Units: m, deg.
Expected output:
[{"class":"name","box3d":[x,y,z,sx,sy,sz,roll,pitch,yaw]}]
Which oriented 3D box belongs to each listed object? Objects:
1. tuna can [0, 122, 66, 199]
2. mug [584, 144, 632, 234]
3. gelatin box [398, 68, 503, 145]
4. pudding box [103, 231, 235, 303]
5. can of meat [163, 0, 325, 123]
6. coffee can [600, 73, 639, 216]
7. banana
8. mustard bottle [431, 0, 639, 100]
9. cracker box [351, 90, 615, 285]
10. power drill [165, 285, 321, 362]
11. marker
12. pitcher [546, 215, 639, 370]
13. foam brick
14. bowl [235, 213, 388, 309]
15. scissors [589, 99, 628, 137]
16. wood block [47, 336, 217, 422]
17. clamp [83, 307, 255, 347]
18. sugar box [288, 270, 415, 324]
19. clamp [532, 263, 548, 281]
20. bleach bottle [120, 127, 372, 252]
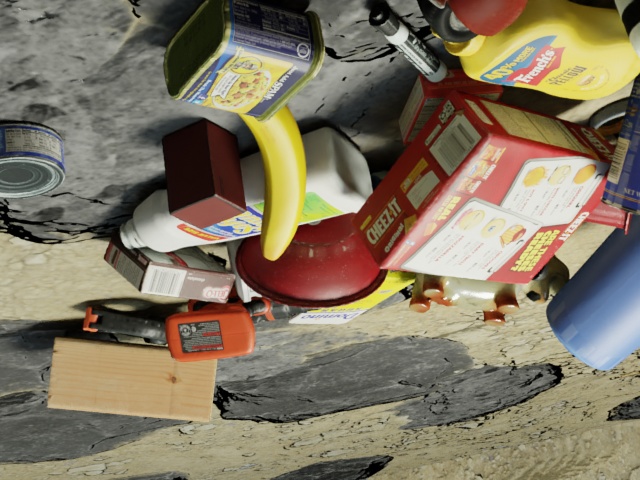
[{"class":"tuna can","box3d":[-0.264,-0.067,0.924,0.086,0.034,0.086,-8,159,-3]},{"class":"mug","box3d":[0.286,-0.064,1.100,0.082,0.117,0.093,12,124,17]},{"class":"gelatin box","box3d":[0.116,-0.121,0.962,0.073,0.030,0.089,-5,156,-11]},{"class":"pudding box","box3d":[-0.161,0.029,1.142,0.113,0.039,0.090,13,-167,-42]},{"class":"can of meat","box3d":[-0.060,-0.138,0.807,0.083,0.057,0.102,8,152,-33]},{"class":"coffee can","box3d":[0.315,-0.090,0.935,0.103,0.140,0.103,12,-169,-3]},{"class":"banana","box3d":[-0.046,-0.069,0.929,0.069,0.037,0.198,-23,128,-4]},{"class":"mustard bottle","box3d":[0.169,-0.158,0.855,0.191,0.058,0.096,4,160,-32]},{"class":"cracker box","box3d":[0.158,-0.043,0.985,0.213,0.072,0.164,6,131,-42]},{"class":"power drill","box3d":[-0.088,0.088,1.255,0.184,0.057,0.187,-9,-173,14]},{"class":"marker","box3d":[0.071,-0.159,0.863,0.020,0.020,0.121,-20,156,24]},{"class":"pitcher","box3d":[0.380,0.032,1.237,0.149,0.145,0.243,12,128,-43]},{"class":"foam brick","box3d":[-0.104,-0.059,0.957,0.051,0.078,0.052,-20,155,25]},{"class":"bowl","box3d":[-0.007,0.001,1.100,0.162,0.162,0.055,-5,126,-12]},{"class":"scissors","box3d":[0.325,-0.143,1.019,0.096,0.016,0.202,-6,158,-10]},{"class":"wood block","box3d":[-0.241,0.181,1.391,0.206,0.091,0.090,6,175,-4]},{"class":"clamp","box3d":[-0.209,0.118,1.381,0.209,0.036,0.165,12,171,-28]},{"class":"sugar box","box3d":[0.037,0.062,1.366,0.093,0.048,0.177,3,154,-31]},{"class":"clamp","box3d":[0.185,-0.010,1.186,0.039,0.120,0.171,-51,-171,7]},{"class":"bleach bottle","box3d":[-0.081,-0.035,1.049,0.251,0.068,0.102,-17,155,23]}]
